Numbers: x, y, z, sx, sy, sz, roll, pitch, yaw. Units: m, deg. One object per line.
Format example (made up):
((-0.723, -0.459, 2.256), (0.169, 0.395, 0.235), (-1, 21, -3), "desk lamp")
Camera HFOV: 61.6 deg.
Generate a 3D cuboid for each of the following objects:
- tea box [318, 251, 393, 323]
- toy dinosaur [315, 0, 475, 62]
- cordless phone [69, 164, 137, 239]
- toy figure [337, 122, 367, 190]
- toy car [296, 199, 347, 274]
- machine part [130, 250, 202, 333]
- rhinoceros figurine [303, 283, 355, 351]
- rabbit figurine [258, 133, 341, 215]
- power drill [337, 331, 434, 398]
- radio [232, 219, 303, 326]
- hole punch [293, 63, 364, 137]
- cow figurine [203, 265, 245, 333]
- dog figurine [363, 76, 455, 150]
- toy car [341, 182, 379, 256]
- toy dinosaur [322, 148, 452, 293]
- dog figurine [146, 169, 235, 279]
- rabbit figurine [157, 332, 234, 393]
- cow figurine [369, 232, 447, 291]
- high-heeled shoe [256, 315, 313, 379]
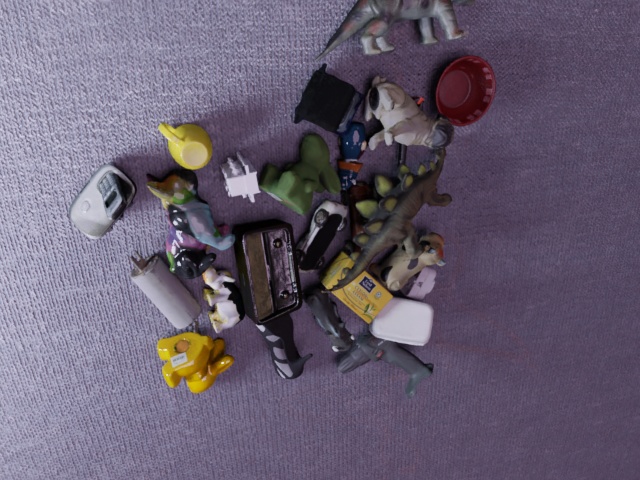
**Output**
((0.090, 0.119, 1.351), (0.169, 0.068, 0.098), (40, 91, -25), "tea box")
((0.175, -0.498, 1.128), (0.405, 0.131, 0.192), (-13, 103, -10), "toy dinosaur")
((-0.419, -0.056, 1.048), (0.088, 0.184, 0.146), (37, 95, -33), "cordless phone")
((0.073, -0.193, 1.242), (0.058, 0.064, 0.154), (-7, 114, -33), "toy figure")
((-0.003, -0.004, 1.289), (0.073, 0.056, 0.201), (15, 116, -35), "toy car")
((-0.344, 0.117, 1.210), (0.079, 0.079, 0.243), (-35, 119, -3), "machine part")
((0.026, 0.197, 1.363), (0.073, 0.112, 0.190), (-32, 111, -8), "rhinoceros figurine")
((-0.024, -0.149, 1.199), (0.159, 0.121, 0.170), (34, 82, -32), "rabbit figurine")
((0.189, 0.332, 1.467), (0.207, 0.086, 0.232), (42, 84, 6), "power drill")
((-0.120, 0.070, 1.251), (0.131, 0.073, 0.229), (-17, 112, -28), "radio")
((0.023, -0.295, 1.170), (0.142, 0.116, 0.092), (-63, 159, 14), "hole punch")
((-0.223, 0.128, 1.264), (0.098, 0.068, 0.167), (-16, 120, -20), "cow figurine")
((0.208, -0.284, 1.208), (0.190, 0.121, 0.172), (-10, 106, -23), "dog figurine")
((0.104, -0.045, 1.324), (0.089, 0.053, 0.201), (-13, 114, -18), "toy car")
((0.172, -0.047, 1.282), (0.198, 0.105, 0.471), (38, 80, -37), "toy dinosaur")
((-0.301, -0.043, 1.146), (0.191, 0.109, 0.219), (-44, 115, 4), "dog figurine")
((-0.296, 0.298, 1.301), (0.162, 0.122, 0.173), (-27, 133, -19), "rabbit figurine")
((0.234, 0.053, 1.369), (0.195, 0.127, 0.085), (-41, 123, 2), "cow figurine")
((-0.124, 0.255, 1.374), (0.248, 0.086, 0.145), (47, 130, -8), "high-heeled shoe")
